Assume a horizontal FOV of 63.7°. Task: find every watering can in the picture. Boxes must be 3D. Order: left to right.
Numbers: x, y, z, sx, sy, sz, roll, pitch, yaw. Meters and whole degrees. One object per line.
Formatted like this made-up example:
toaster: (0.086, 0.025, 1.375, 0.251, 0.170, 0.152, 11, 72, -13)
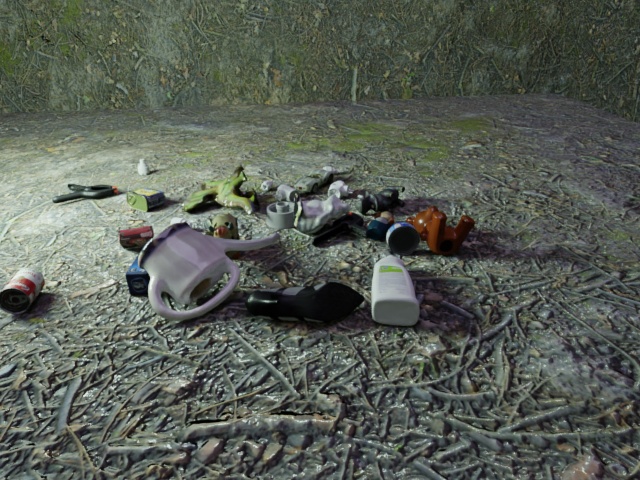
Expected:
watering can: (-0.273, 0.040, 1.220, 0.226, 0.101, 0.354, 37, 53, 13)

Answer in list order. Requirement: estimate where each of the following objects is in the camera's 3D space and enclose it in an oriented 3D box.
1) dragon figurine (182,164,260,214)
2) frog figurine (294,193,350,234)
dragon figurine: (-0.337, -0.135, 1.714, 0.243, 0.120, 0.417, -21, 25, -1)
frog figurine: (0.005, -0.077, 1.520, 0.159, 0.122, 0.138, 5, 6, -12)
